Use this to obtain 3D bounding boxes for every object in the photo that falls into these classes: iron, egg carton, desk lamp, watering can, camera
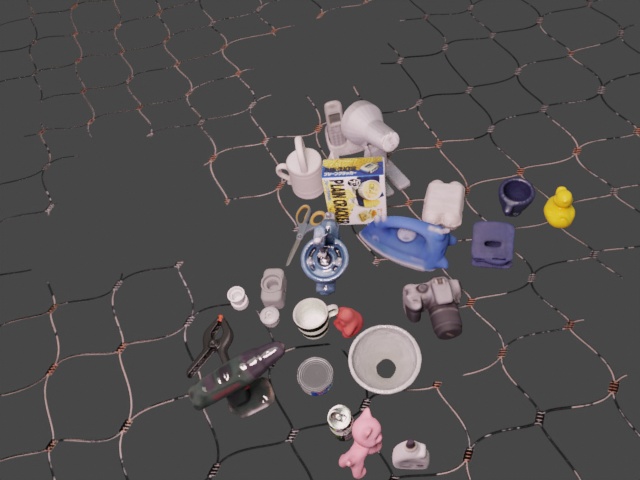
[{"bbox_3d":[0.216,-0.016,1.471,0.257,0.142,0.119,15,61,17],"label":"iron"},{"bbox_3d":[0.334,-0.095,1.548,0.107,0.069,0.150,6,59,12],"label":"egg carton"},{"bbox_3d":[0.158,-0.258,1.591,0.118,0.214,0.202,-32,59,-12],"label":"desk lamp"},{"bbox_3d":[-0.036,-0.213,1.602,0.173,0.194,0.100,-25,57,-8],"label":"watering can"},{"bbox_3d":[0.278,0.164,1.371,0.143,0.101,0.136,-10,57,2],"label":"camera"}]

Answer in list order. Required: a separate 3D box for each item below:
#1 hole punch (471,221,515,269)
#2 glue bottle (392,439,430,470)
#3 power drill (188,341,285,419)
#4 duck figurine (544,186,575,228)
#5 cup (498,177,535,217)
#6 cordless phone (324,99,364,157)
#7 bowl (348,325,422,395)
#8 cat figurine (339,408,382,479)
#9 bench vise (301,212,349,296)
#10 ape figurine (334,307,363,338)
[{"bbox_3d":[0.439,0.013,1.451,0.108,0.091,0.101,4,58,11],"label":"hole punch"},{"bbox_3d":[0.186,0.433,1.168,0.078,0.173,0.037,0,58,9],"label":"glue bottle"},{"bbox_3d":[-0.167,0.317,1.272,0.230,0.209,0.075,-26,57,-8],"label":"power drill"},{"bbox_3d":[0.630,-0.090,1.493,0.077,0.086,0.104,2,58,10],"label":"duck figurine"},{"bbox_3d":[0.507,-0.094,1.507,0.091,0.095,0.118,22,63,21],"label":"cup"},{"bbox_3d":[0.083,-0.339,1.671,0.147,0.185,0.094,-16,57,-2],"label":"cordless phone"},{"bbox_3d":[0.150,0.286,1.326,0.167,0.075,0.167,-4,57,6],"label":"bowl"},{"bbox_3d":[0.089,0.430,1.217,0.067,0.118,0.128,26,64,22],"label":"cat figurine"},{"bbox_3d":[0.002,0.008,1.439,0.121,0.220,0.207,-14,57,-1],"label":"bench vise"},{"bbox_3d":[0.066,0.193,1.388,0.076,0.092,0.078,-4,57,6],"label":"ape figurine"}]
